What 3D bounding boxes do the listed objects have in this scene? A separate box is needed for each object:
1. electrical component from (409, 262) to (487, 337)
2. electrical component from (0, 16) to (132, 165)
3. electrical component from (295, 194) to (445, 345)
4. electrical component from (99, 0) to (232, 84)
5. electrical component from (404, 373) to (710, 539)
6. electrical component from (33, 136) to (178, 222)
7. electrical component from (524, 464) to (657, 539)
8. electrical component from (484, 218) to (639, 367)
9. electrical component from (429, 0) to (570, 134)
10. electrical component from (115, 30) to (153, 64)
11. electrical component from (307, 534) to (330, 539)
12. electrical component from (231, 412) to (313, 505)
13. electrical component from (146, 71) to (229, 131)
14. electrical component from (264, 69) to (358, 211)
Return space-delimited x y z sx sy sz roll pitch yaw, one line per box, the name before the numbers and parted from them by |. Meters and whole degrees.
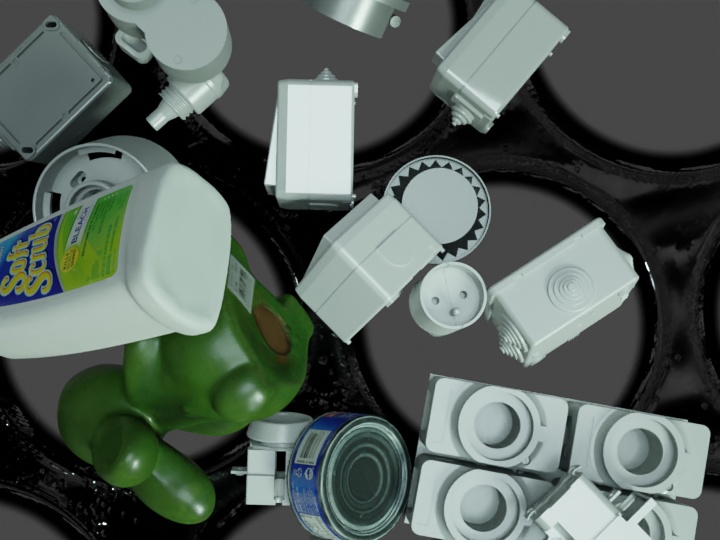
electrical component | 0.056 0.021 0.726 0.043 0.081 0.043 1 82 -6
electrical component | -0.214 -0.116 0.738 0.096 0.061 0.061 -43 89 4
electrical component | 0.000 0.000 0.722 0.061 0.096 0.062 45 58 2
electrical component | -0.141 -0.180 0.676 0.138 0.073 0.052 44 86 1
electrical component | 0.133 0.140 0.731 0.186 0.060 0.105 10 86 -1
electrical component | -0.172 -0.043 0.742 0.099 0.064 0.099 1 96 7
electrical component | 0.142 0.161 0.677 0.081 0.042 0.063 -43 87 -5
electrical component | 0.134 0.019 0.721 0.100 0.099 0.048 -33 75 -4
electrical component | 0.088 -0.143 0.747 0.061 0.061 0.096 40 86 1
electrical component | -0.139 -0.185 0.744 0.058 0.057 0.078 37 86 1
electrical component | -0.010 0.213 0.713 0.066 0.076 0.047 17 86 0
electrical component | -0.054 0.128 0.733 0.066 0.048 0.055 2 94 -2
electrical component | -0.123 -0.122 0.752 0.061 0.035 0.035 -42 89 -2
electrical component | -0.033 -0.091 0.739 0.061 0.061 0.096 1 86 -2
